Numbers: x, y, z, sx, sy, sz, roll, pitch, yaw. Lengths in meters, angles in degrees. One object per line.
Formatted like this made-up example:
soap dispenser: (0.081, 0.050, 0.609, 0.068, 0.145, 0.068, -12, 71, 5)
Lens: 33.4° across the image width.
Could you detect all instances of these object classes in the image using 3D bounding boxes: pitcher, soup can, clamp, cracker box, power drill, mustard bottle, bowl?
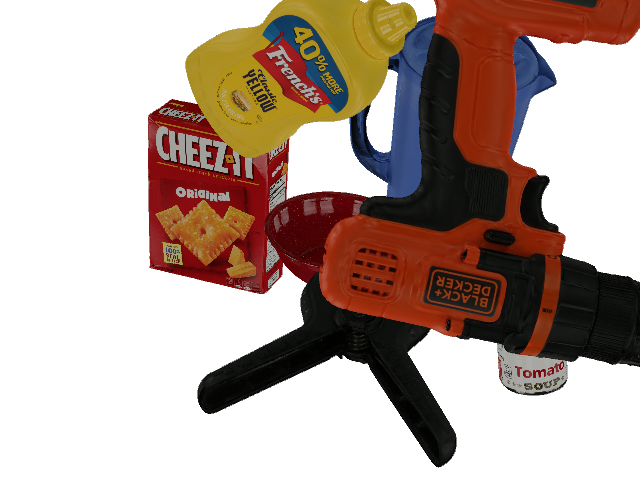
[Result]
pitcher: (0.119, -0.092, 1.060, 0.144, 0.243, 0.149, -29, 54, -32)
soup can: (0.204, 0.090, 1.035, 0.068, 0.102, 0.068, -7, 22, 3)
clamp: (0.033, 0.068, 0.726, 0.165, 0.036, 0.209, 16, 36, 16)
cracker box: (-0.129, -0.052, 1.324, 0.164, 0.214, 0.072, 13, 30, 17)
power drill: (0.104, -0.038, 0.510, 0.184, 0.188, 0.057, 12, 3, -2)
mustard bottle: (-0.008, -0.129, 0.776, 0.192, 0.096, 0.058, -18, 19, 41)
bowl: (0.018, 0.008, 1.172, 0.162, 0.055, 0.162, 3, 33, -2)
